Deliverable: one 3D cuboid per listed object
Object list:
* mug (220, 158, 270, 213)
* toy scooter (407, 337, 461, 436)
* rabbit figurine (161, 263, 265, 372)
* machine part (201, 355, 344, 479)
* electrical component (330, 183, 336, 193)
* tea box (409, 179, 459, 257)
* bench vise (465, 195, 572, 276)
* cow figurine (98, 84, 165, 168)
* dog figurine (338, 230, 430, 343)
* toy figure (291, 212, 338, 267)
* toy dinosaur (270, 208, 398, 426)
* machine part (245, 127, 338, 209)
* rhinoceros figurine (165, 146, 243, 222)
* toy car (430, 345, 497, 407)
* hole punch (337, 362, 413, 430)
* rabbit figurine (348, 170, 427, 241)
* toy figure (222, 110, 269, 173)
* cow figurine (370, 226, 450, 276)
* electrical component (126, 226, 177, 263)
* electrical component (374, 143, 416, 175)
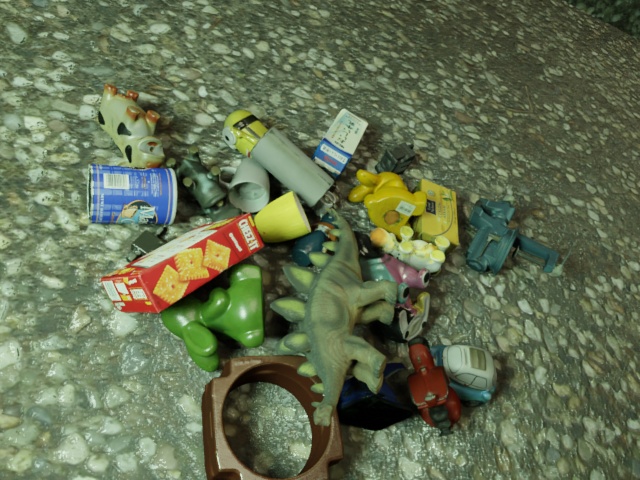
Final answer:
[{"bbox_3d":[-0.153,-0.120,1.096,0.109,0.080,0.107,13,40,-10],"label":"mug"},{"bbox_3d":[0.196,0.268,0.921,0.135,0.075,0.183,-82,150,-69],"label":"toy scooter"},{"bbox_3d":[-0.176,0.133,0.885,0.170,0.121,0.159,-2,54,-3],"label":"rabbit figurine"},{"bbox_3d":[-0.076,0.285,0.825,0.201,0.087,0.201,3,55,-23],"label":"machine part"},{"bbox_3d":[-0.015,-0.131,1.193,0.102,0.045,0.078,22,21,-15],"label":"electrical component"},{"bbox_3d":[0.263,-0.050,1.256,0.098,0.068,0.170,19,51,-15],"label":"tea box"},{"bbox_3d":[0.459,0.005,1.267,0.241,0.128,0.224,27,54,16],"label":"bench vise"},{"bbox_3d":[-0.360,-0.196,1.024,0.085,0.127,0.195,-3,40,-50],"label":"cow figurine"},{"bbox_3d":[0.104,0.084,1.061,0.219,0.191,0.108,24,41,39],"label":"dog figurine"},{"bbox_3d":[-0.003,-0.005,1.095,0.064,0.057,0.154,40,45,2],"label":"toy figure"},{"bbox_3d":[0.028,0.099,0.890,0.199,0.104,0.471,11,39,5],"label":"toy dinosaur"},{"bbox_3d":[-0.056,-0.146,1.088,0.243,0.079,0.079,40,48,-6],"label":"machine part"},{"bbox_3d":[-0.220,-0.091,1.021,0.073,0.112,0.190,-32,62,-23],"label":"rhinoceros figurine"},{"bbox_3d":[0.278,0.243,1.025,0.161,0.103,0.109,21,49,-14],"label":"toy car"},{"bbox_3d":[0.079,0.254,0.900,0.115,0.142,0.092,22,50,-29],"label":"hole punch"},{"bbox_3d":[0.148,-0.097,1.223,0.162,0.121,0.173,16,36,-5],"label":"rabbit figurine"},{"bbox_3d":[-0.129,-0.206,1.164,0.180,0.082,0.089,33,52,1],"label":"toy figure"},{"bbox_3d":[0.185,0.025,1.156,0.167,0.098,0.068,15,54,8],"label":"cow figurine"},{"bbox_3d":[-0.297,0.016,0.953,0.063,0.021,0.094,35,48,1],"label":"electrical component"},{"bbox_3d":[0.198,-0.199,1.331,0.119,0.074,0.048,-21,67,-39],"label":"electrical component"}]
